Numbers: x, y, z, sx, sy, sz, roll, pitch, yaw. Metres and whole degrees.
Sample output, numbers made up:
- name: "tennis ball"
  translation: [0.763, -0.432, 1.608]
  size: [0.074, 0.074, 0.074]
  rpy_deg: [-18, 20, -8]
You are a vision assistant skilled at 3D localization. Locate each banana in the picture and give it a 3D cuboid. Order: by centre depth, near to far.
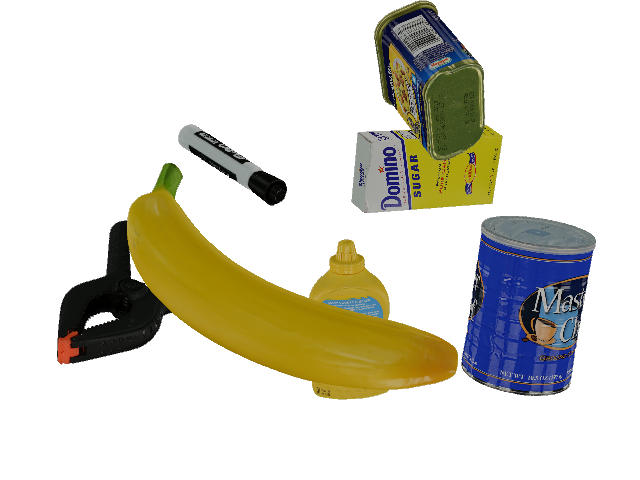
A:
- name: "banana"
  translation: [-0.030, 0.023, 0.509]
  size: [0.198, 0.069, 0.037]
  rpy_deg: [34, -25, 26]

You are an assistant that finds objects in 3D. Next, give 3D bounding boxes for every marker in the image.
- name: "marker"
  translation: [-0.063, -0.054, 0.755]
  size: [0.020, 0.020, 0.121]
  rpy_deg: [0, 24, -40]

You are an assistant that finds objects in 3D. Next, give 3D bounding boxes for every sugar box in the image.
- name: "sugar box"
  translation: [0.129, -0.086, 1.290]
  size: [0.176, 0.093, 0.048]
  rpy_deg: [-7, 26, -22]

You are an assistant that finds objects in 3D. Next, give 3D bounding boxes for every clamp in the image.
- name: "clamp"
  translation: [-0.188, 0.050, 1.021]
  size: [0.165, 0.036, 0.209]
  rpy_deg: [26, 35, 24]

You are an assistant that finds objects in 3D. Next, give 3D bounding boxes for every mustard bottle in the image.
- name: "mustard bottle"
  translation: [0.034, 0.091, 1.262]
  size: [0.096, 0.192, 0.058]
  rpy_deg: [-3, 20, 0]

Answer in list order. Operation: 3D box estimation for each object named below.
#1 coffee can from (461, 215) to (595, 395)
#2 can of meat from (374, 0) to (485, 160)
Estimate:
- name: "coffee can"
  translation: [0.190, 0.058, 0.982]
  size: [0.103, 0.140, 0.103]
  rpy_deg: [5, 16, -2]
- name: "can of meat"
  translation: [0.090, -0.127, 0.862]
  size: [0.057, 0.084, 0.102]
  rpy_deg: [-24, -38, -8]
